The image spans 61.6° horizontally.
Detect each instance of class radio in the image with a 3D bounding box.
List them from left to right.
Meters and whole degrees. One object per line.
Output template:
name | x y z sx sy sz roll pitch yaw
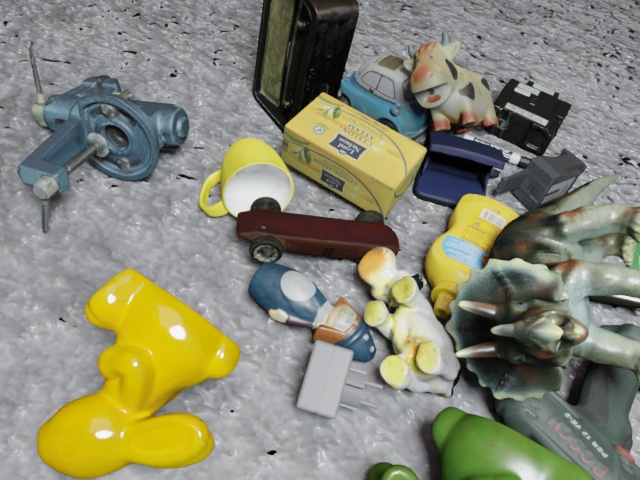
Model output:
radio | -0.027 -0.263 0.763 0.073 0.229 0.131 -21 61 -25

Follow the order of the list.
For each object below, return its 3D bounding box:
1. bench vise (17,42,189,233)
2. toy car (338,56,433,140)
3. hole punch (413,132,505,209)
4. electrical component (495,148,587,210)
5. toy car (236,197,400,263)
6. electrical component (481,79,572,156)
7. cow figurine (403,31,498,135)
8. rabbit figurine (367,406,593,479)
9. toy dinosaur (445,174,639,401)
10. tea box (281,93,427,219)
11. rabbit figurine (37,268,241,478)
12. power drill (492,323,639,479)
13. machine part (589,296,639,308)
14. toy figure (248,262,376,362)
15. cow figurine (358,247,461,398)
bench vise | -0.294 -0.129 0.667 0.224 0.128 0.241 17 42 3
toy car | 0.110 -0.237 0.850 0.162 0.102 0.109 37 52 18
hole punch | 0.200 -0.114 0.771 0.142 0.092 0.116 13 45 5
electrical component | 0.315 -0.082 0.772 0.119 0.074 0.048 -17 54 -29
toy car | -0.001 -0.002 0.655 0.202 0.053 0.089 5 44 -13
electrical component | 0.350 -0.211 0.903 0.115 0.058 0.134 33 51 15
cow figurine | 0.194 -0.226 0.794 0.195 0.086 0.127 -10 87 -53
rabbit figurine | 0.115 0.233 0.435 0.159 0.121 0.170 33 66 9
toy dinosaur | 0.246 0.029 0.578 0.192 0.131 0.405 6 30 19
tea box | 0.043 -0.115 0.723 0.170 0.068 0.098 31 53 11
rabbit figurine | -0.162 0.139 0.483 0.162 0.121 0.173 37 66 8
power drill | 0.304 0.194 0.536 0.232 0.085 0.207 40 61 22
machine part | 0.351 0.057 0.677 0.139 0.039 0.084 13 38 18
toy figure | -0.005 0.080 0.583 0.155 0.057 0.064 30 75 12
cow figurine | 0.099 0.085 0.582 0.098 0.068 0.167 33 31 -43
